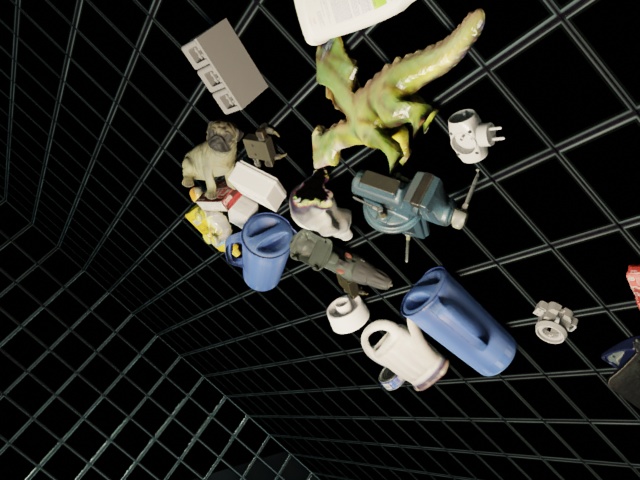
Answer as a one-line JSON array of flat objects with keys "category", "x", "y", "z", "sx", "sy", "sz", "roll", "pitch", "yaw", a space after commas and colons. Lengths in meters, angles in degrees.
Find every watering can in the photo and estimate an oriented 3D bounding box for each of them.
[{"category": "watering can", "x": 0.230, "y": 0.273, "z": 1.306, "sx": 0.224, "sy": 0.106, "sz": 0.341, "roll": 37, "pitch": 147, "yaw": 1}]

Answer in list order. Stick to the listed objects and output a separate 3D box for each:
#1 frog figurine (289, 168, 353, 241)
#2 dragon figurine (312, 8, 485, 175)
[{"category": "frog figurine", "x": 0.003, "y": -0.057, "z": 1.127, "sx": 0.140, "sy": 0.123, "sz": 0.156, "roll": 54, "pitch": 172, "yaw": 42}, {"category": "dragon figurine", "x": 0.081, "y": -0.250, "z": 0.846, "sx": 0.244, "sy": 0.124, "sz": 0.401, "roll": 40, "pitch": 139, "yaw": 12}]
